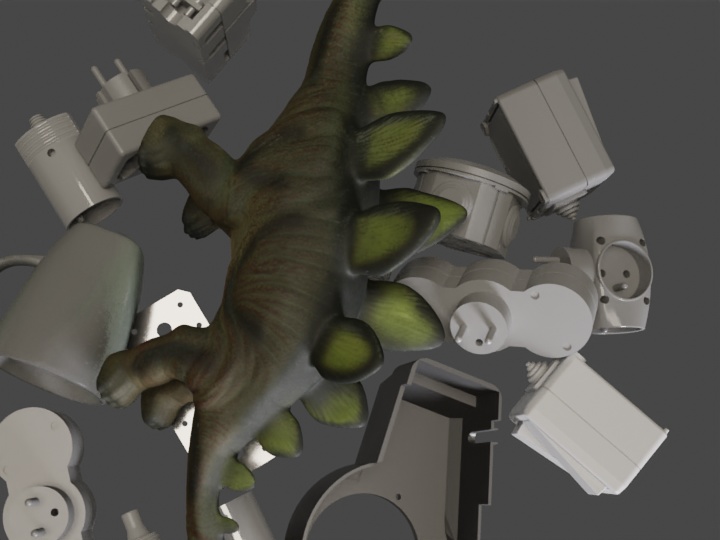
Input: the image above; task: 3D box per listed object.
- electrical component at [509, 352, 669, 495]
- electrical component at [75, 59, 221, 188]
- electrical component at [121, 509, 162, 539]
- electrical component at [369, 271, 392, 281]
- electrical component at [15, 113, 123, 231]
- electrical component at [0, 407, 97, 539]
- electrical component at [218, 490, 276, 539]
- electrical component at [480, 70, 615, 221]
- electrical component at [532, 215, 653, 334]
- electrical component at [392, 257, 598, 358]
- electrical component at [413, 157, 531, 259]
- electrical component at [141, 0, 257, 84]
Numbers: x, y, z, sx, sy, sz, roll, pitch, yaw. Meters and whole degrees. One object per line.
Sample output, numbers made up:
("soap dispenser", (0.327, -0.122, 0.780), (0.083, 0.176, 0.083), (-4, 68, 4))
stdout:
("electrical component", (0.142, 0.100, 0.712), (0.096, 0.061, 0.061), (41, 81, 5))
("electrical component", (-0.153, -0.110, 0.727), (0.083, 0.047, 0.075), (-29, 82, -37))
("electrical component", (-0.139, 0.186, 0.699), (0.035, 0.035, 0.061), (-24, 79, -6))
("electrical component", (0.000, 0.000, 0.734), (0.043, 0.043, 0.062), (17, 81, 1))
("electrical component", (-0.202, -0.071, 0.737), (0.043, 0.043, 0.081), (-32, 83, -7))
("electrical component", (-0.200, 0.155, 0.682), (0.052, 0.073, 0.138), (-14, 81, -5))
("electrical component", (-0.072, 0.189, 0.697), (0.043, 0.043, 0.081), (-26, 82, -7))
("electrical component", (0.135, -0.081, 0.744), (0.061, 0.061, 0.096), (-25, 82, -7))
("electrical component", (0.154, 0.003, 0.734), (0.079, 0.044, 0.077), (2, 80, -17))
("electrical component", (0.080, 0.030, 0.694), (0.138, 0.073, 0.052), (3, 113, 17))
("electrical component", (0.071, -0.042, 0.726), (0.080, 0.080, 0.051), (17, 85, 1))
("electrical component", (-0.108, -0.176, 0.736), (0.050, 0.089, 0.055), (38, 81, 4))
